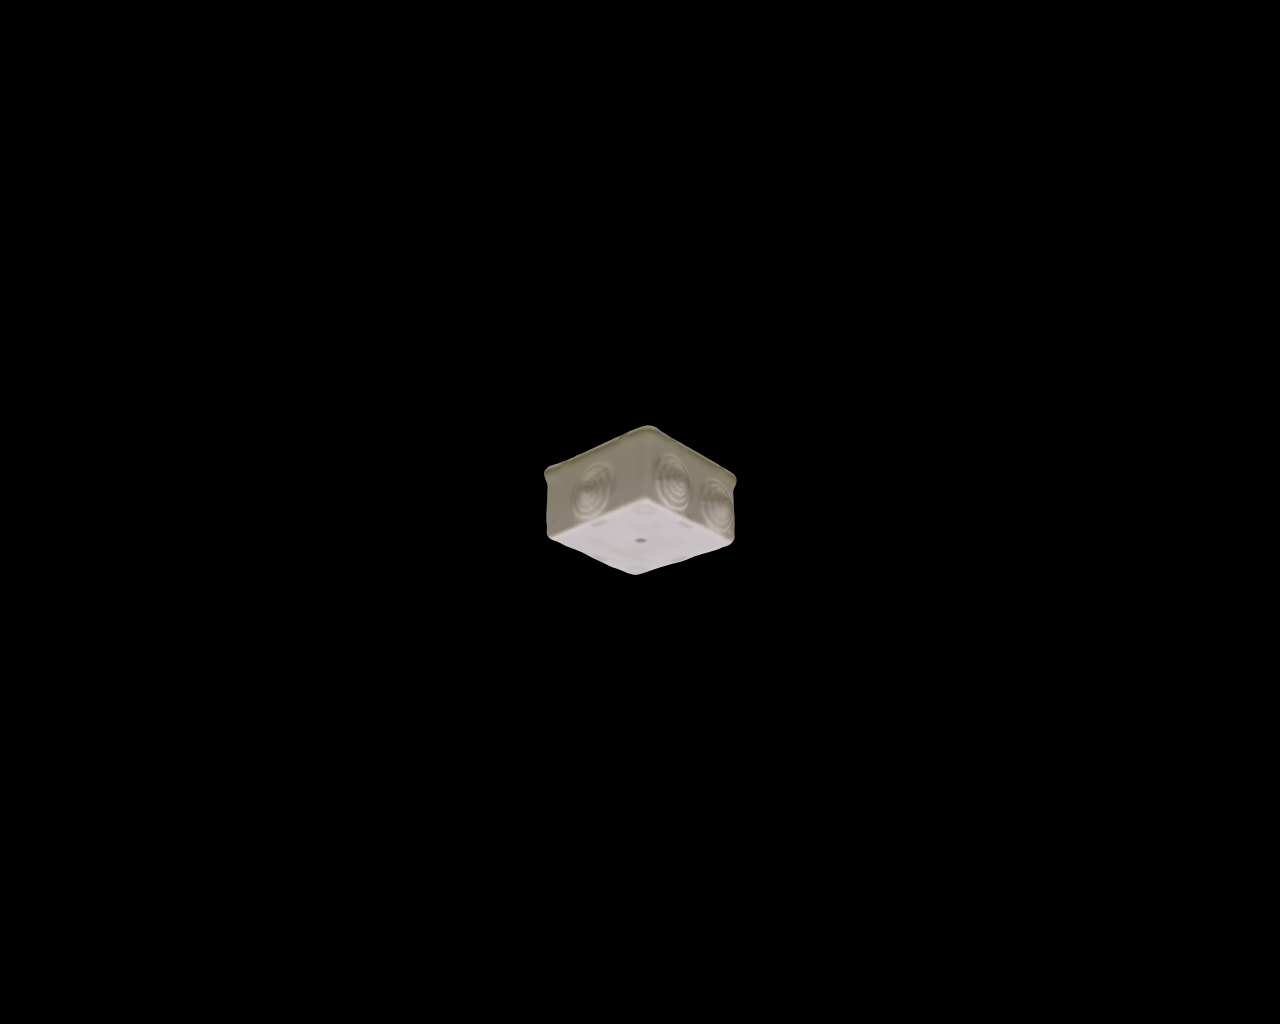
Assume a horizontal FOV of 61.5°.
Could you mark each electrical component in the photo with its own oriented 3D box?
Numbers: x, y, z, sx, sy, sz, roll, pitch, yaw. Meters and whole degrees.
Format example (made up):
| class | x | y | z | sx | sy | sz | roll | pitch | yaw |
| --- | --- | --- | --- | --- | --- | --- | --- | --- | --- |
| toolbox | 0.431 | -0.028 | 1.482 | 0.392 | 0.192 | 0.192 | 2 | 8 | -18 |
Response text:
| class | x | y | z | sx | sy | sz | roll | pitch | yaw |
| --- | --- | --- | --- | --- | --- | --- | --- | --- | --- |
| electrical component | 0.001 | -0.003 | 0.650 | 0.099 | 0.048 | 0.099 | -21 | -33 | 36 |
